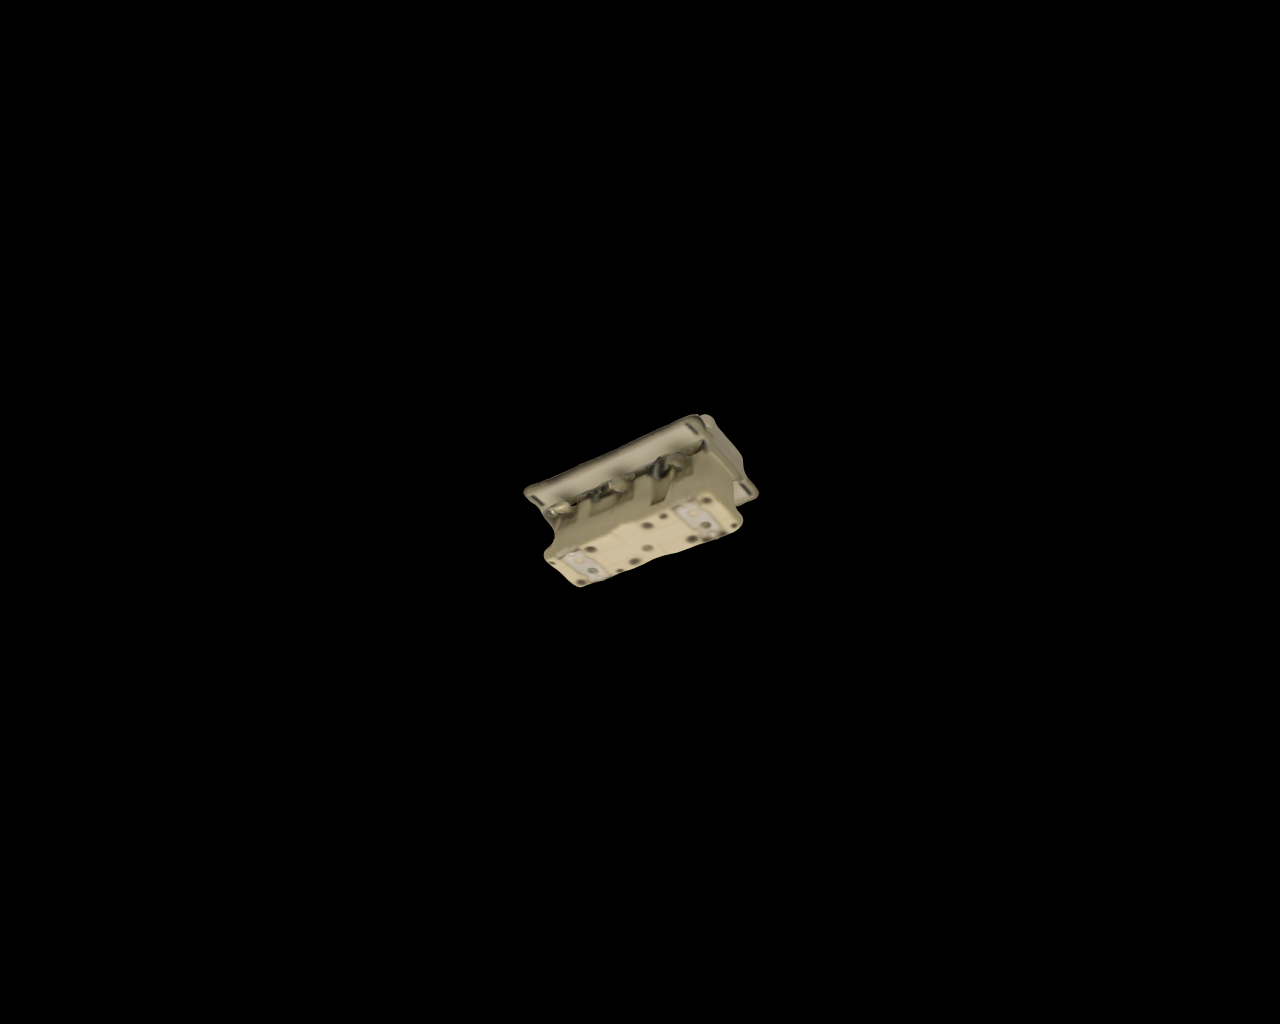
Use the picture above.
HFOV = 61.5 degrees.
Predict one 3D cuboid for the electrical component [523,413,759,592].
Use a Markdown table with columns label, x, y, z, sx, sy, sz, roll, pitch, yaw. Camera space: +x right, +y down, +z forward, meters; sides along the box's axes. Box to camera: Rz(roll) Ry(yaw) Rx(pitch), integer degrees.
| label | x | y | z | sx | sy | sz | roll | pitch | yaw |
| --- | --- | --- | --- | --- | --- | --- | --- | --- | --- |
| electrical component | 0.001 | -0.003 | 0.650 | 0.121 | 0.063 | 0.078 | -21 | -45 | 24 |
